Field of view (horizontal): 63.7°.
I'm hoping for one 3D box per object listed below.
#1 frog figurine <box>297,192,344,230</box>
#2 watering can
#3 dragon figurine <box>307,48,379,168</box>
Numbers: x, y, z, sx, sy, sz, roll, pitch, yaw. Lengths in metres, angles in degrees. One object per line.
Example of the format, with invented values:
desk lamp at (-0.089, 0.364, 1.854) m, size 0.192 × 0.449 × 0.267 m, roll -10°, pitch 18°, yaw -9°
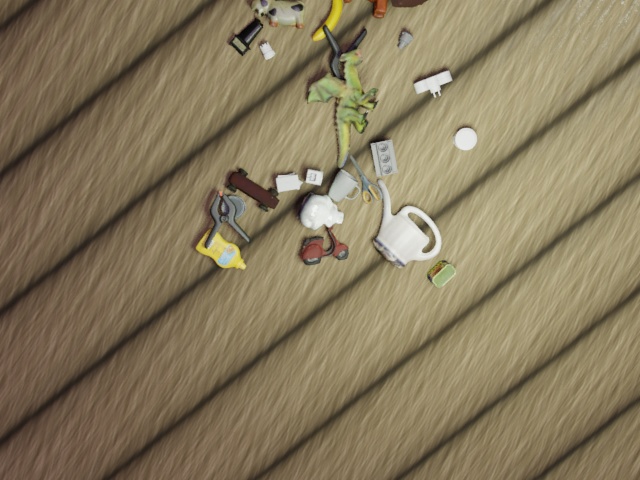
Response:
frog figurine at (0.006, -0.095, 1.882) m, size 0.160 × 0.121 × 0.139 m, roll 27°, pitch 76°, yaw 5°
watering can at (0.284, -0.044, 1.917) m, size 0.349 × 0.104 × 0.224 m, roll 44°, pitch 95°, yaw 7°
dragon figurine at (0.067, -0.486, 1.856) m, size 0.243 × 0.123 × 0.405 m, roll 30°, pitch 108°, yaw 5°
